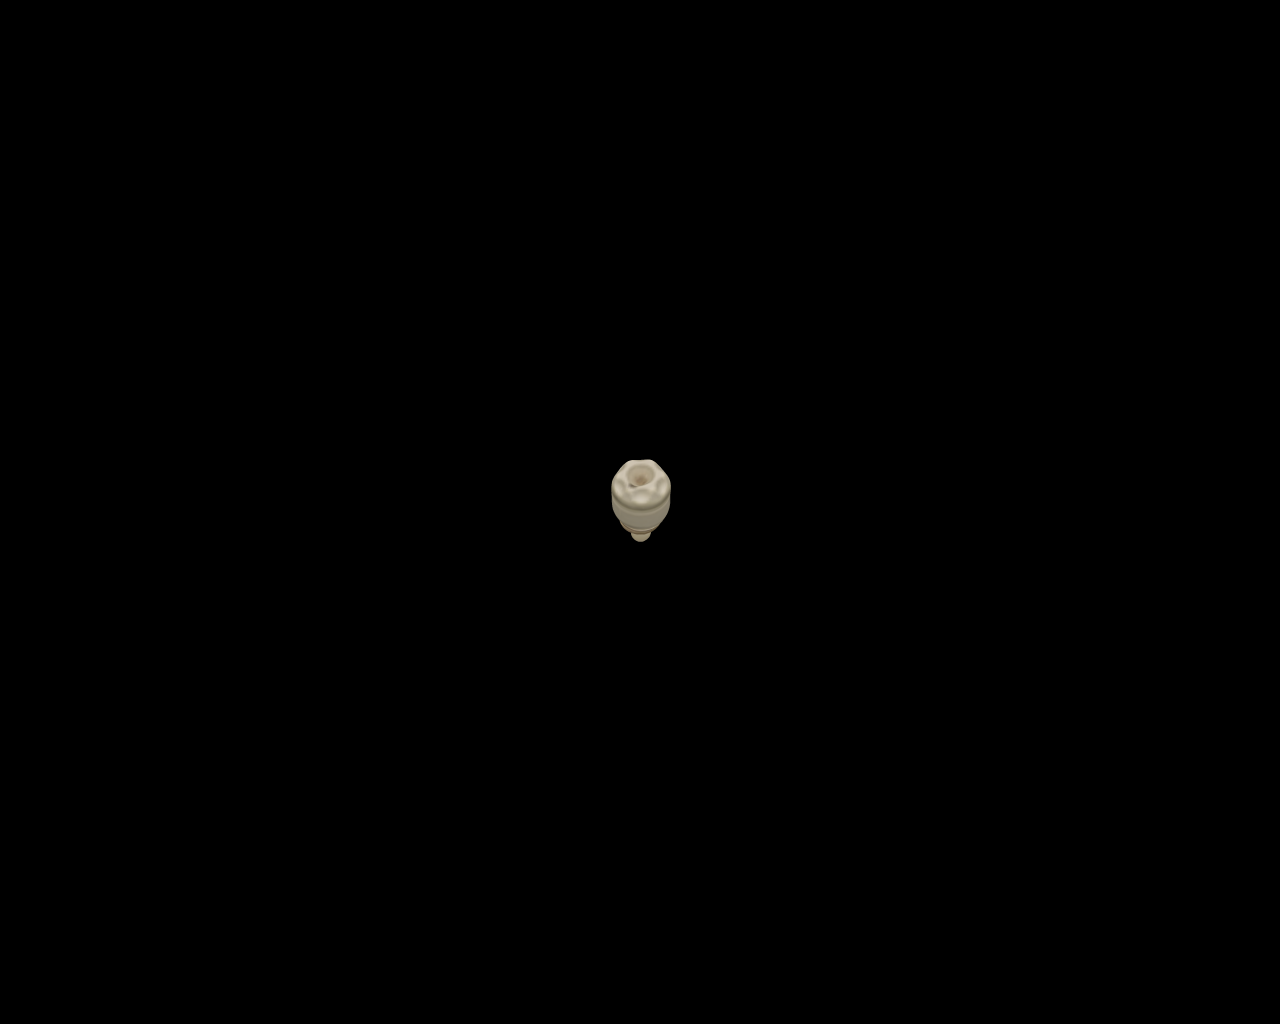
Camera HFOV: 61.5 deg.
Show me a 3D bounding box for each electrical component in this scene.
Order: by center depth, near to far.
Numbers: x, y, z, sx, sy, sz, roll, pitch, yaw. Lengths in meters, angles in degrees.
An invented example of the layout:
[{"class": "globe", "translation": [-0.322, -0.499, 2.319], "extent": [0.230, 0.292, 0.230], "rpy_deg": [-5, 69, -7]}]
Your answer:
[{"class": "electrical component", "translation": [0.001, -0.003, 0.650], "extent": [0.035, 0.035, 0.061], "rpy_deg": [0, -40, 0]}]
